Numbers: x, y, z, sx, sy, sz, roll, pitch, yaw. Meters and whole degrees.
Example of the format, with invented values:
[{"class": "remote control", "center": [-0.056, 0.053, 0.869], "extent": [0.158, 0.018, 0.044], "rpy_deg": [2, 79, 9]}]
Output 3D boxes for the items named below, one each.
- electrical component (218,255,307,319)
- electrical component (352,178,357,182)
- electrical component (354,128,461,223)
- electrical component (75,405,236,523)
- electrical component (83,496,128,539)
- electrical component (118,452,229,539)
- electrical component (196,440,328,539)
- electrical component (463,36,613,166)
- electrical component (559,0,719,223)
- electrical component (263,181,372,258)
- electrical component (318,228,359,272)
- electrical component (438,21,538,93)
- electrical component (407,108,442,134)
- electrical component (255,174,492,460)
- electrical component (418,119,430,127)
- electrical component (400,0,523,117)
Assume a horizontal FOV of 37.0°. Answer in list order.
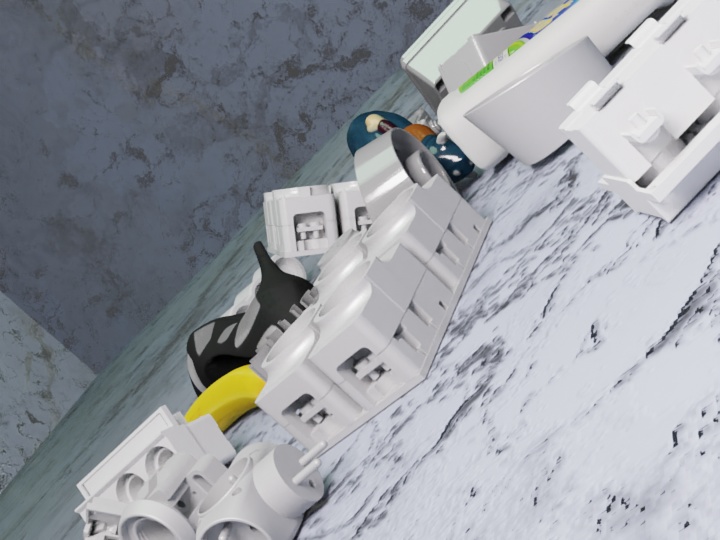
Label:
[{"class": "electrical component", "center": [-0.120, 0.045, 1.225], "extent": [0.074, 0.052, 0.138], "rpy_deg": [-37, 14, 47]}, {"class": "electrical component", "center": [-0.010, -0.060, 1.185], "extent": [0.077, 0.047, 0.065], "rpy_deg": [-37, 13, 50]}, {"class": "electrical component", "center": [0.034, -0.057, 0.825], "extent": [0.064, 0.099, 0.099], "rpy_deg": [-36, 12, 22]}, {"class": "electrical component", "center": [-0.157, 0.165, 0.839], "extent": [0.121, 0.078, 0.063], "rpy_deg": [-42, -11, 30]}, {"class": "electrical component", "center": [-0.181, 0.206, 0.778], "extent": [0.081, 0.042, 0.063], "rpy_deg": [104, 177, -46]}, {"class": "electrical component", "center": [-0.126, 0.165, 0.725], "extent": [0.078, 0.058, 0.057], "rpy_deg": [-41, 8, 36]}, {"class": "electrical component", "center": [-0.047, 0.121, 0.586], "extent": [0.079, 0.044, 0.077], "rpy_deg": [-43, 10, 21]}, {"class": "electrical component", "center": [0.129, -0.122, 0.756], "extent": [0.099, 0.064, 0.099], "rpy_deg": [-46, 9, 10]}, {"class": "electrical component", "center": [0.155, -0.089, 0.493], "extent": [0.121, 0.063, 0.078], "rpy_deg": [-47, 9, 3]}, {"class": "electrical component", "center": [-0.033, -0.051, 1.035], "extent": [0.105, 0.060, 0.186], "rpy_deg": [-7, 4, -9]}, {"class": "electrical component", "center": [0.000, 0.000, 0.855], "extent": [0.045, 0.055, 0.045], "rpy_deg": [-46, 9, 10]}, {"class": "electrical component", "center": [0.130, -0.176, 0.958], "extent": [0.096, 0.061, 0.062], "rpy_deg": [-19, -8, -32]}, {"class": "electrical component", "center": [0.054, -0.120, 1.123], "extent": [0.096, 0.061, 0.061], "rpy_deg": [-34, 13, 23]}, {"class": "electrical component", "center": [0.010, 0.021, 0.701], "extent": [0.105, 0.060, 0.186], "rpy_deg": [-41, 11, 35]}, {"class": "electrical component", "center": [0.065, -0.108, 1.020], "extent": [0.045, 0.055, 0.045], "rpy_deg": [-46, 9, 9]}, {"class": "electrical component", "center": [0.109, -0.199, 1.036], "extent": [0.108, 0.056, 0.109], "rpy_deg": [-47, -35, 0]}]
